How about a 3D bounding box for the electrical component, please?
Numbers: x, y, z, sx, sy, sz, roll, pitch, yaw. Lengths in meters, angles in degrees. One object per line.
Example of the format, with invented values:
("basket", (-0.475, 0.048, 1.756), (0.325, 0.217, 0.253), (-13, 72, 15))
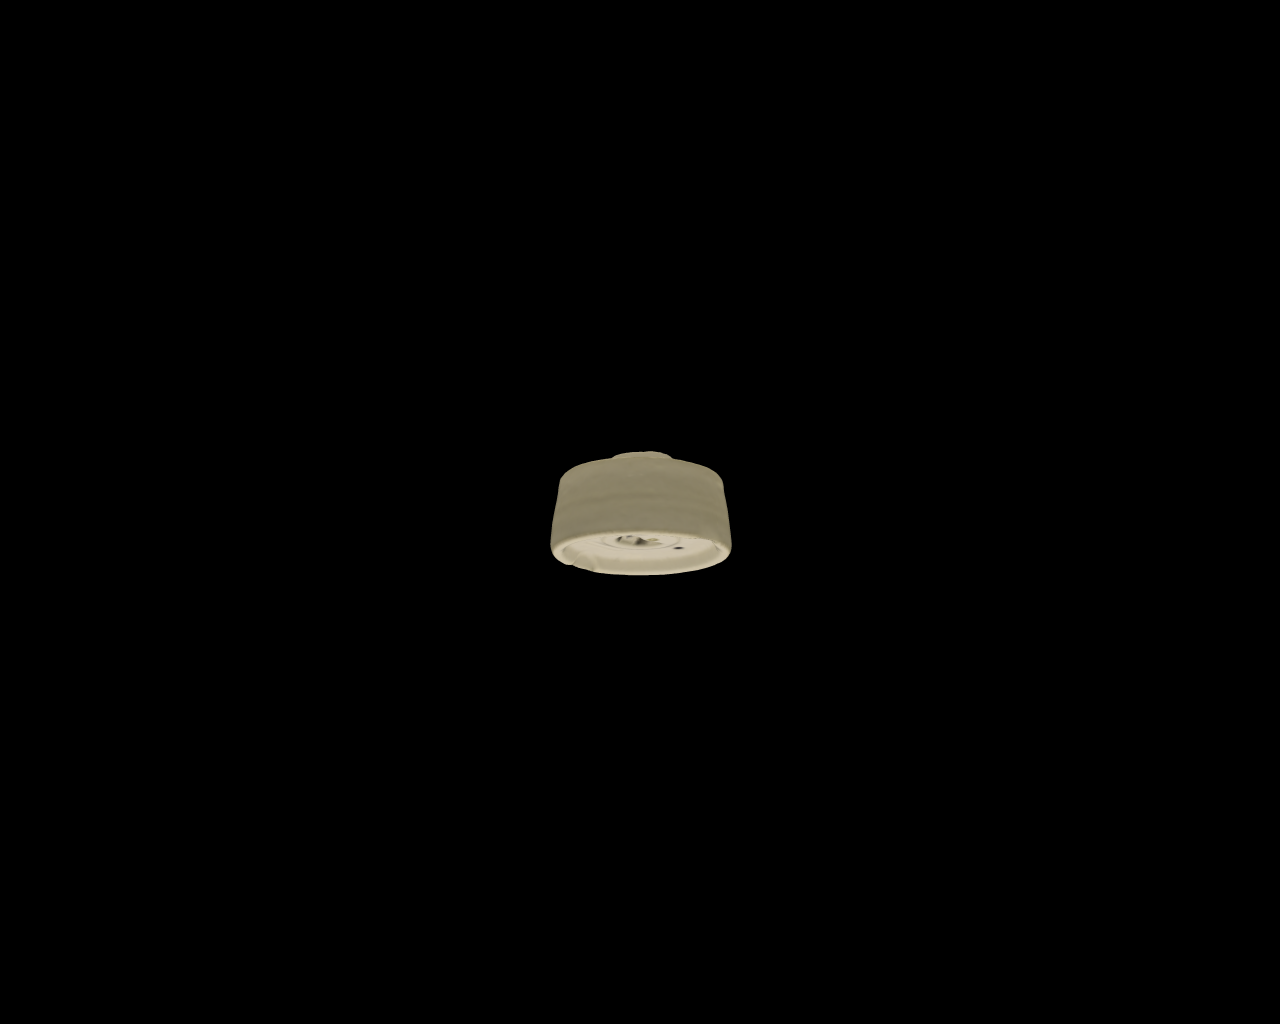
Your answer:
("electrical component", (0.001, -0.003, 0.650), (0.108, 0.060, 0.108), (0, -16, 0))
